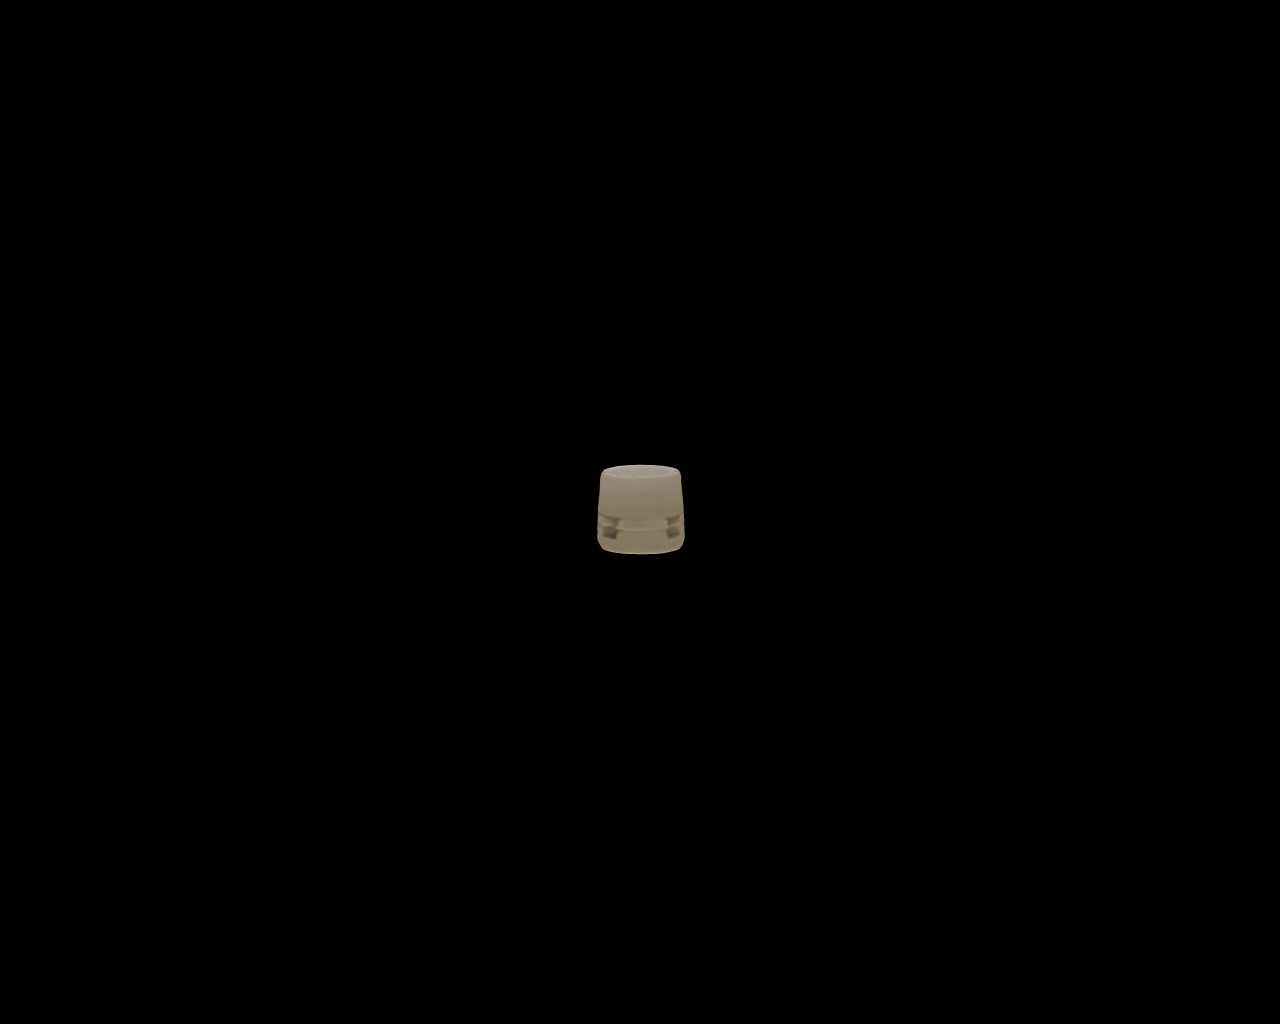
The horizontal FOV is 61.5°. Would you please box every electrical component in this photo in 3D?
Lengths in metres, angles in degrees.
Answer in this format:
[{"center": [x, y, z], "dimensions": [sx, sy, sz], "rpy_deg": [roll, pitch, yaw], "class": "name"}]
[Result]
[{"center": [0.001, -0.003, 0.650], "dimensions": [0.055, 0.047, 0.055], "rpy_deg": [0, 11, 0], "class": "electrical component"}]
